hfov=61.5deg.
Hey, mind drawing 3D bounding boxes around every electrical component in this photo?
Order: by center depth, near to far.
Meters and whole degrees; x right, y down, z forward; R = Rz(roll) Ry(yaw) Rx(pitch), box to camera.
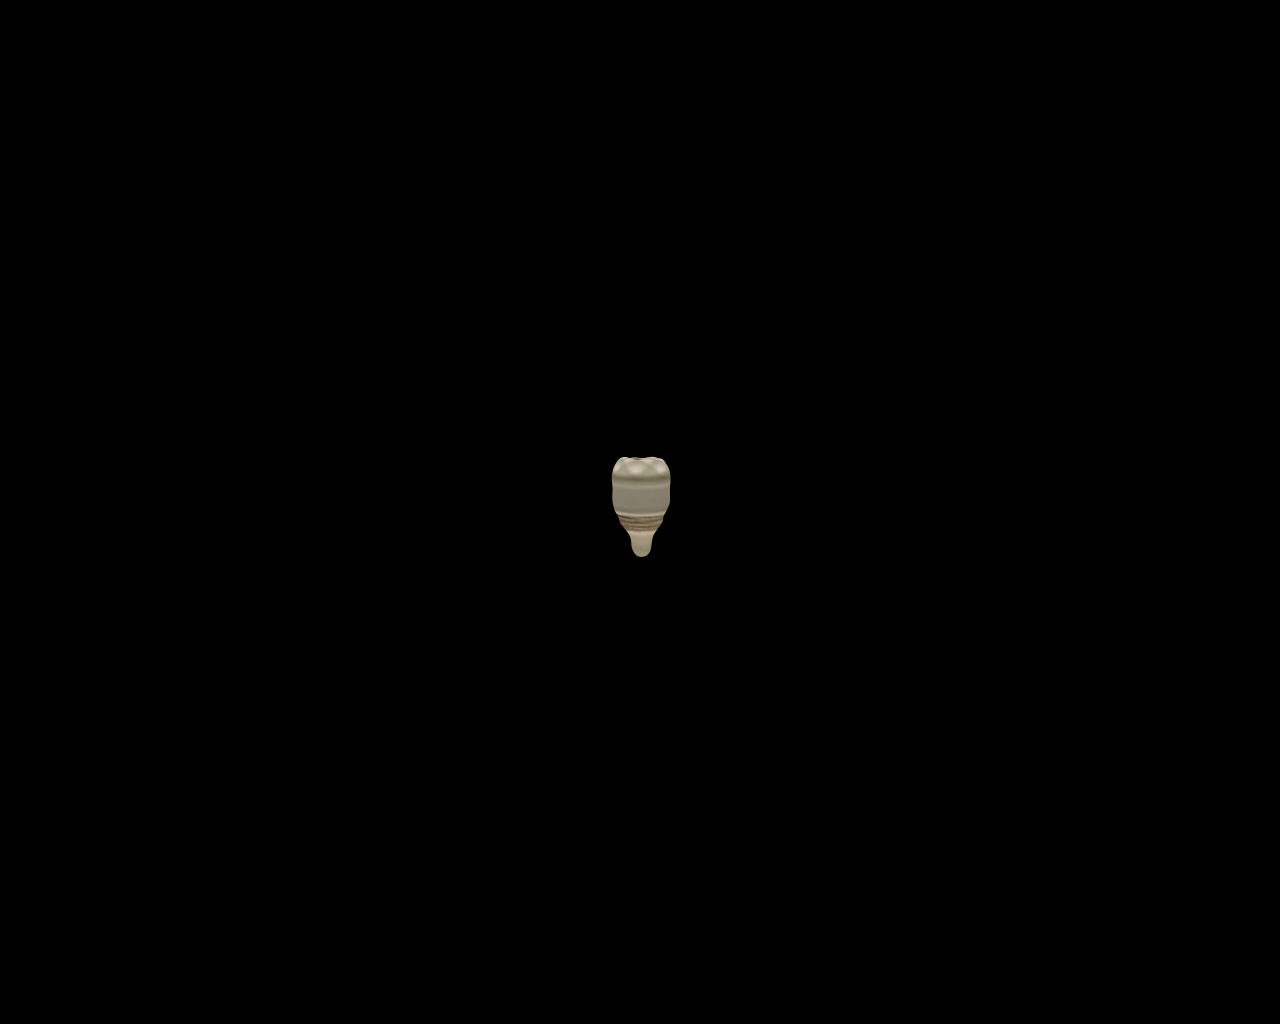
[{"bbox_3d":[0.001,-0.003,0.650,0.035,0.061,0.035,0,9,0],"label":"electrical component"}]
